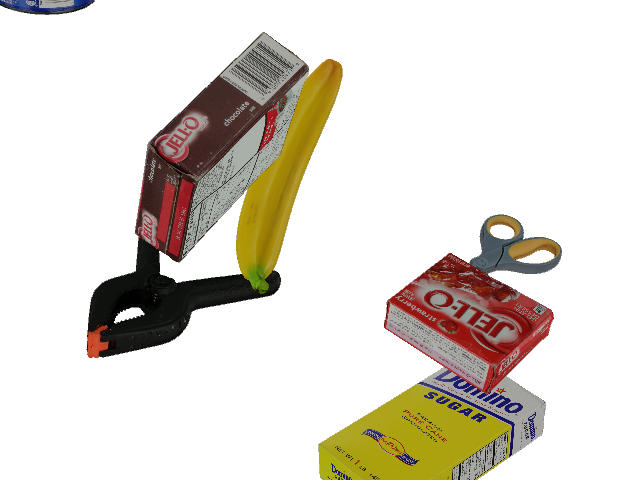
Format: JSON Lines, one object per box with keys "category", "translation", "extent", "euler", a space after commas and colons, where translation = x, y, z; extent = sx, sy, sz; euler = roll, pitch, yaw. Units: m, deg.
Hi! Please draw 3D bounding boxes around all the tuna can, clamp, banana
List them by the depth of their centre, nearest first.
{"category": "tuna can", "translation": [-0.207, -0.200, 0.792], "extent": [0.086, 0.034, 0.086], "euler": [6, 36, -4]}
{"category": "banana", "translation": [-0.027, -0.046, 0.832], "extent": [0.037, 0.197, 0.070], "euler": [27, -19, -32]}
{"category": "clamp", "translation": [-0.161, 0.046, 1.027], "extent": [0.165, 0.036, 0.209], "euler": [26, 36, 25]}

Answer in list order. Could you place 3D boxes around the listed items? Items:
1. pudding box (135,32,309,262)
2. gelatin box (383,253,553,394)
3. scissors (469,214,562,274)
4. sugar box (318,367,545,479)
{"category": "pudding box", "translation": [-0.058, -0.053, 0.619], "extent": [0.039, 0.113, 0.090], "euler": [37, -33, 8]}
{"category": "gelatin box", "translation": [0.100, 0.053, 0.720], "extent": [0.089, 0.030, 0.073], "euler": [31, 46, 28]}
{"category": "scissors", "translation": [0.158, 0.013, 1.097], "extent": [0.201, 0.016, 0.096], "euler": [-8, 42, -27]}
{"category": "sugar box", "translation": [0.094, 0.164, 0.885], "extent": [0.176, 0.048, 0.093], "euler": [-29, 41, -30]}
